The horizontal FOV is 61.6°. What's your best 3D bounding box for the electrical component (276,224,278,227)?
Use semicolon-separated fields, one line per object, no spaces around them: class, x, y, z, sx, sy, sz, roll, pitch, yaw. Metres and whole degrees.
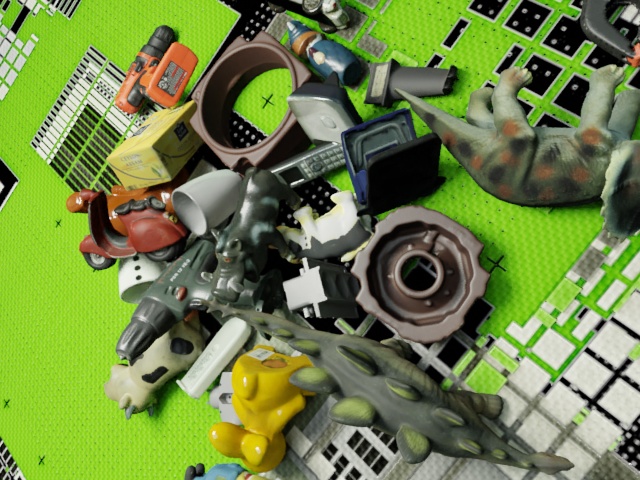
electrical component;-0.097;-0.051;0.860;0.094;0.021;0.063;64;149;15

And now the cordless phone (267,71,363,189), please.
cordless phone;-0.025;-0.144;0.784;0.184;0.146;0.089;-25;51;13

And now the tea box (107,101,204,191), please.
tea box;-0.264;-0.161;0.900;0.098;0.068;0.170;-10;35;22

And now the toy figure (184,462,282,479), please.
toy figure;-0.112;0.377;0.777;0.180;0.082;0.089;5;101;20

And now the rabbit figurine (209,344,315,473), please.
rabbit figurine;-0.075;0.253;0.756;0.122;0.162;0.173;11;104;15

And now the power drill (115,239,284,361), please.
power drill;-0.167;0.099;0.809;0.207;0.085;0.232;1;42;19

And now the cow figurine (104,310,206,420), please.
cow figurine;-0.272;0.209;0.884;0.195;0.085;0.127;-31;68;13

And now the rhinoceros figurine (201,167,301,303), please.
rhinoceros figurine;-0.098;-0.005;0.750;0.073;0.112;0.190;18;87;30

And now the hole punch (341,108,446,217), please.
hole punch;0.095;-0.106;0.731;0.142;0.115;0.092;-25;51;-13

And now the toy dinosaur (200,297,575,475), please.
toy dinosaur;0.064;0.171;0.662;0.472;0.198;0.105;19;86;26

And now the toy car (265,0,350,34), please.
toy car;-0.036;-0.396;0.879;0.202;0.073;0.056;32;96;27

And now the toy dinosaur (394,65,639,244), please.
toy dinosaur;0.274;-0.103;0.660;0.405;0.131;0.192;6;83;33

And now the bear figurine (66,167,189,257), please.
bear figurine;-0.315;-0.051;0.927;0.196;0.132;0.120;-15;90;28

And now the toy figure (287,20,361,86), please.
toy figure;-0.002;-0.298;0.850;0.155;0.064;0.058;42;96;28

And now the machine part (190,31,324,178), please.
machine part;-0.101;-0.216;0.873;0.201;0.087;0.201;-47;65;10

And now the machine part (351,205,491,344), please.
machine part;0.132;0.045;0.713;0.179;0.056;0.179;-1;84;12

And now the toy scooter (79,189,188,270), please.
toy scooter;-0.307;-0.026;0.847;0.184;0.075;0.135;-10;115;9

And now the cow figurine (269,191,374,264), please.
cow figurine;-0.002;-0.002;0.800;0.167;0.068;0.098;-24;78;21

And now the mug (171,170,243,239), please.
mug;-0.171;-0.059;0.876;0.081;0.109;0.107;22;47;35

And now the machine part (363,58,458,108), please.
machine part;0.132;-0.232;0.791;0.139;0.039;0.084;3;74;28
